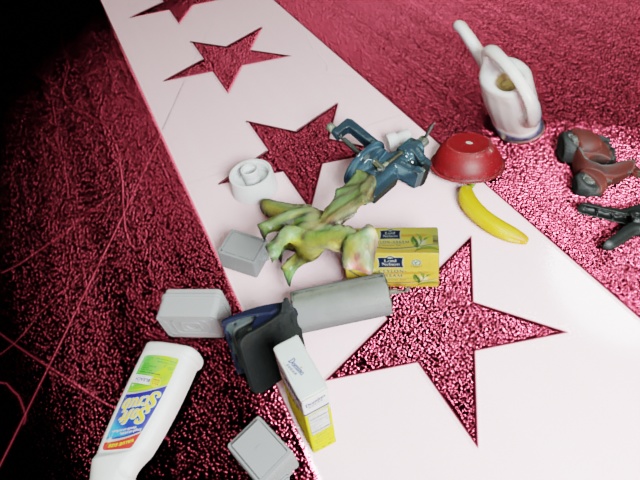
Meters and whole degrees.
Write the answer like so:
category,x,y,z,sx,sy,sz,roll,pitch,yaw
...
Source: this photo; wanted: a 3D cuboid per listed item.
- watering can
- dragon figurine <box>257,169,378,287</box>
category,x,y,z,sx,sy,sz,roll,pitch,yaw
watering can,0.407,-0.355,1.167,0.103,0.220,0.356,-28,46,10
dragon figurine,0.003,-0.049,0.969,0.242,0.120,0.418,-30,33,4
